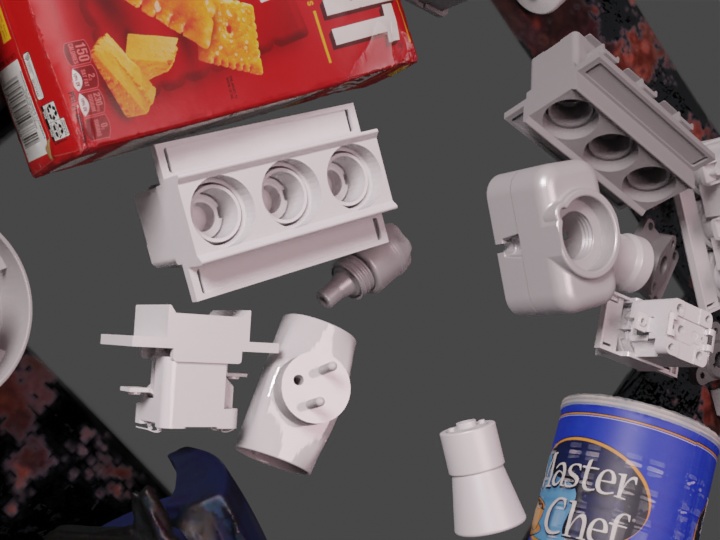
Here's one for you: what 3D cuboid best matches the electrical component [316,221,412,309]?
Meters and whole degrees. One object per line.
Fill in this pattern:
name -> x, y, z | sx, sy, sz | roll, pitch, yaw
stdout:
electrical component -> 0.000, 0.000, 0.617 | 0.061, 0.035, 0.035 | -40, 108, -28

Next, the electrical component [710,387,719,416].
electrical component -> 0.298, 0.111, 0.807 | 0.066, 0.048, 0.055 | -9, 83, -35

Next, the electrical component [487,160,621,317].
electrical component -> 0.126, -0.020, 0.691 | 0.054, 0.059, 0.095 | -12, 92, -35

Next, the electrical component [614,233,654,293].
electrical component -> 0.170, -0.008, 0.733 | 0.046, 0.040, 0.040 | 15, 77, -28

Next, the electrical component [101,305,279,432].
electrical component -> -0.087, 0.050, 0.548 | 0.081, 0.042, 0.063 | 5, 86, -34

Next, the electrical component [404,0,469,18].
electrical component -> 0.039, -0.215, 0.655 | 0.100, 0.048, 0.099 | 19, 76, -32

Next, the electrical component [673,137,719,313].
electrical component -> 0.275, -0.036, 0.793 | 0.079, 0.063, 0.121 | -18, 96, -34

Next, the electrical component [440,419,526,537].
electrical component -> 0.072, 0.124, 0.652 | 0.044, 0.044, 0.065 | -12, 88, -35

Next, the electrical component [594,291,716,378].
electrical component -> 0.202, 0.044, 0.735 | 0.081, 0.064, 0.042 | 20, 76, -32

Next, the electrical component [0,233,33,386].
electrical component -> -0.199, 0.018, 0.475 | 0.099, 0.064, 0.099 | 7, 81, -48

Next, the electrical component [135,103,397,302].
electrical component -> -0.051, -0.037, 0.568 | 0.121, 0.063, 0.078 | -18, 96, -34

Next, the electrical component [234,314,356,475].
electrical component -> -0.029, 0.063, 0.565 | 0.043, 0.079, 0.077 | 24, 72, -13

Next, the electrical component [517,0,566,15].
electrical component -> 0.134, -0.205, 0.725 | 0.078, 0.040, 0.040 | -44, 110, -30

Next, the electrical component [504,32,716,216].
electrical component -> 0.168, -0.099, 0.723 | 0.121, 0.079, 0.063 | 32, 47, -28
